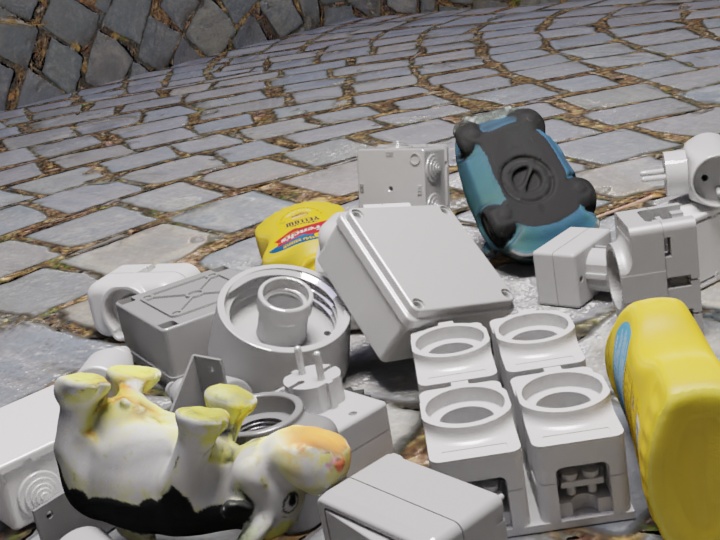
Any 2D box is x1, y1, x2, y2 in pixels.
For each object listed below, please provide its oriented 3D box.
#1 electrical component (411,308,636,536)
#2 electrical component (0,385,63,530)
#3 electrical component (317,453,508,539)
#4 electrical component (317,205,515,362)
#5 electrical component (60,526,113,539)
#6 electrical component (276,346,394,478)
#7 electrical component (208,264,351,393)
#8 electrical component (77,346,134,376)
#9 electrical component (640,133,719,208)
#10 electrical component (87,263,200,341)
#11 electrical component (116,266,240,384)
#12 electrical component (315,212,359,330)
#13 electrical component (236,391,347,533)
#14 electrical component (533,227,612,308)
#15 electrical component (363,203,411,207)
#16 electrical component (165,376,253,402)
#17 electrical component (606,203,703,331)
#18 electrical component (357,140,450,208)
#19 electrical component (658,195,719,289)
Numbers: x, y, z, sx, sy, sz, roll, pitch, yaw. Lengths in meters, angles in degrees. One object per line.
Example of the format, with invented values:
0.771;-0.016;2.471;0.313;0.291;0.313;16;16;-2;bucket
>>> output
0.090;0.084;0.659;0.105;0.060;0.186;-9;18;2;electrical component
-0.215;0.123;0.716;0.100;0.048;0.100;-24;23;-37;electrical component
0.021;0.137;0.533;0.061;0.061;0.096;-25;23;-37;electrical component
0.042;0.007;0.806;0.109;0.056;0.108;-5;49;-39;electrical component
-0.130;0.166;0.561;0.065;0.044;0.044;14;30;41;electrical component
-0.028;0.085;0.692;0.047;0.075;0.083;-25;24;-39;electrical component
-0.058;0.040;0.800;0.108;0.060;0.108;6;39;-5;electrical component
-0.197;0.081;0.845;0.040;0.040;0.078;-7;19;8;electrical component
0.269;-0.080;0.877;0.079;0.044;0.077;-6;19;12;electrical component
-0.195;0.029;0.976;0.095;0.053;0.059;-1;20;23;electrical component
-0.131;0.045;0.894;0.109;0.056;0.109;-20;21;-28;electrical component
0.000;0.000;0.898;0.059;0.095;0.053;-3;19;19;electrical component
-0.057;0.112;0.651;0.095;0.059;0.054;7;25;41;electrical component
0.193;-0.002;0.882;0.077;0.047;0.066;6;24;40;electrical component
0.029;-0.040;1.070;0.047;0.055;0.055;-6;18;-2;electrical component
-0.111;0.092;0.768;0.078;0.040;0.040;8;25;43;electrical component
0.215;0.003;0.790;0.056;0.089;0.050;-9;19;3;electrical component
0.045;-0.087;1.133;0.100;0.099;0.048;4;10;34;electrical component
0.265;-0.022;0.883;0.096;0.061;0.061;-21;21;-31;electrical component
